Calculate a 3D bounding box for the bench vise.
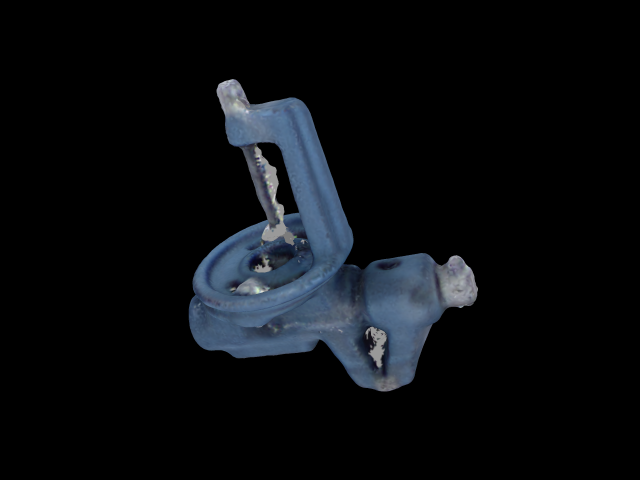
[{"bbox_3d":[0.002,-0.005,0.410,0.207,0.220,0.121,-4,31,-6],"label":"bench vise"}]
